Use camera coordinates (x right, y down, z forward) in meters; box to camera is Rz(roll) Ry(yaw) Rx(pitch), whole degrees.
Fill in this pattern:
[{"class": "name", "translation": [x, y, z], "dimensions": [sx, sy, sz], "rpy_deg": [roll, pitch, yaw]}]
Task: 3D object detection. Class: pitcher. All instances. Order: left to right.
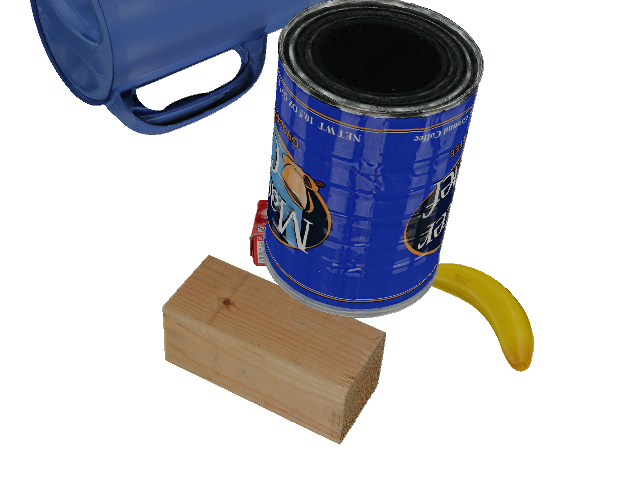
[{"class": "pitcher", "translation": [-0.105, -0.201, 0.894], "dimensions": [0.242, 0.149, 0.145], "rpy_deg": [-25, 44, -31]}]

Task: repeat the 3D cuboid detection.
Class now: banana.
[{"class": "banana", "translation": [0.169, 0.070, 1.116], "dimensions": [0.069, 0.037, 0.198], "rpy_deg": [-38, 40, -12]}]

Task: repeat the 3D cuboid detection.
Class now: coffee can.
[{"class": "coffee can", "translation": [0.024, -0.043, 0.571], "dimensions": [0.102, 0.140, 0.103], "rpy_deg": [4, 43, -4]}]

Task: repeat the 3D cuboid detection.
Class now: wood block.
[{"class": "wood block", "translation": [-0.048, 0.108, 1.081], "dimensions": [0.206, 0.090, 0.090], "rpy_deg": [23, 48, 18]}]

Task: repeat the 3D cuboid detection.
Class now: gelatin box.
[{"class": "gelatin box", "translation": [-0.007, -0.008, 0.819], "dimensions": [0.089, 0.030, 0.073], "rpy_deg": [0, 22, 2]}]
